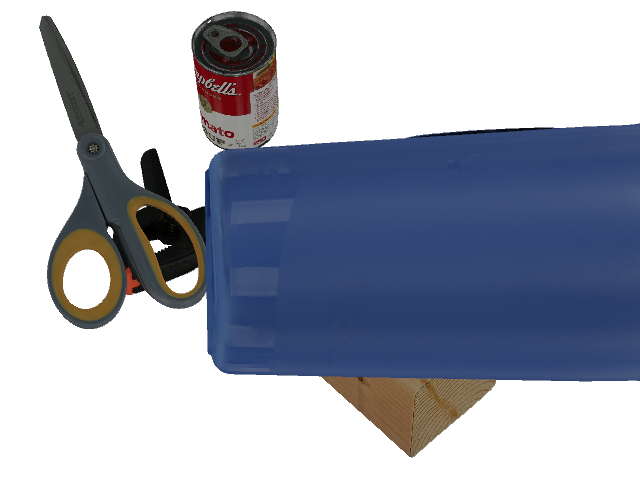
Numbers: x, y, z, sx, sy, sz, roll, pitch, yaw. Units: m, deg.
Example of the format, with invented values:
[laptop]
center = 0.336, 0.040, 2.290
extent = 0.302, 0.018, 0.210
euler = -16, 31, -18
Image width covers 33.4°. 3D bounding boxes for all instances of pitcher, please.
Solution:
[pitcher]
center = 0.065, 0.002, 0.532
extent = 0.242, 0.145, 0.149
euler = -1, -6, -6

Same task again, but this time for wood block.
[wood block]
center = 0.024, 0.045, 0.778
extent = 0.090, 0.091, 0.206
euler = -36, 58, -24

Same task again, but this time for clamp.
[clamp]
center = -0.151, -0.021, 1.060
extent = 0.165, 0.036, 0.209
euler = 20, 41, 19

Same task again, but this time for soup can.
[soup can]
center = -0.069, -0.130, 0.886
extent = 0.068, 0.068, 0.102
euler = 0, -33, -1

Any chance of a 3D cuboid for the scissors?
[scissors]
center = -0.140, -0.034, 0.603
extent = 0.096, 0.202, 0.016
euler = -36, -16, -13
